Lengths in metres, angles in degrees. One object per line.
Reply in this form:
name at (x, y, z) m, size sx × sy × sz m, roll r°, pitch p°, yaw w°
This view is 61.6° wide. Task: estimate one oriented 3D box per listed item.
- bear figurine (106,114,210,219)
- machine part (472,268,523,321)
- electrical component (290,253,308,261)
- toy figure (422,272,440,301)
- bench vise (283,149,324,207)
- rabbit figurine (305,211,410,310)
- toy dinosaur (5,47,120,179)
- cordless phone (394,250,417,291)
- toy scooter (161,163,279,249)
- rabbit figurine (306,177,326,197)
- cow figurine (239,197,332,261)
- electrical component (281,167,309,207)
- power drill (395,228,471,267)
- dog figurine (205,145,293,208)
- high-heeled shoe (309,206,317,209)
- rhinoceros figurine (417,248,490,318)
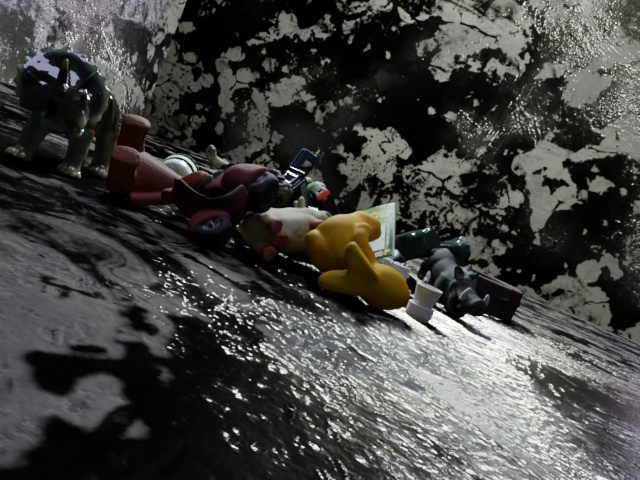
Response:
bear figurine at (-0.237, -0.097, 0.866) m, size 0.196 × 0.132 × 0.120 m, roll 16°, pitch 46°, yaw -17°
machine part at (0.404, 0.127, 1.377) m, size 0.202 × 0.087 × 0.201 m, roll 25°, pitch 7°, yaw 11°
electrical component at (-0.044, 0.018, 1.007) m, size 0.094 × 0.021 × 0.063 m, roll 18°, pitch 8°, yaw -41°
toy figure at (0.274, 0.106, 1.248) m, size 0.064 × 0.057 × 0.154 m, roll -17°, pitch 5°, yaw 6°
bench vise at (-0.085, -0.152, 1.421) m, size 0.223 × 0.240 × 0.129 m, roll 37°, pitch -2°, yaw -13°
rabbit figurine at (0.066, 0.038, 0.829) m, size 0.173 × 0.122 × 0.162 m, roll 46°, pitch 13°, yaw 22°
toy dinosaur at (-0.402, -0.210, 0.917) m, size 0.131 × 0.192 × 0.405 m, roll 24°, pitch 7°, yaw -9°
cordless phone at (0.143, 0.057, 1.175) m, size 0.184 × 0.088 × 0.147 m, roll 32°, pitch -3°, yaw -38°
toy scooter at (-0.157, -0.067, 0.813) m, size 0.135 × 0.075 × 0.184 m, roll 25°, pitch 46°, yaw 20°
rabbit figurine at (-0.054, -0.118, 1.546) m, size 0.121 × 0.159 × 0.170 m, roll 16°, pitch -10°, yaw -36°
cow figurine at (-0.051, -0.021, 0.925) m, size 0.195 × 0.085 × 0.127 m, roll -4°, pitch 25°, yaw -44°
electrical component at (-0.086, -0.083, 1.212) m, size 0.058 × 0.114 × 0.134 m, roll 25°, pitch 49°, yaw 30°
power drill at (0.231, 0.025, 1.266) m, size 0.207 × 0.086 × 0.232 m, roll 11°, pitch -17°, yaw -25°
dog figurine at (-0.140, -0.083, 1.050) m, size 0.191 × 0.121 × 0.172 m, roll 22°, pitch -9°, yaw 11°
high-heeled shoe at (-0.045, -0.038, 1.282) m, size 0.145 × 0.086 × 0.249 m, roll -1°, pitch 24°, yaw -46°
rhinoceros figurine at (0.269, 0.090, 1.074) m, size 0.073 × 0.112 × 0.190 m, roll 25°, pitch 23°, yaw -25°
